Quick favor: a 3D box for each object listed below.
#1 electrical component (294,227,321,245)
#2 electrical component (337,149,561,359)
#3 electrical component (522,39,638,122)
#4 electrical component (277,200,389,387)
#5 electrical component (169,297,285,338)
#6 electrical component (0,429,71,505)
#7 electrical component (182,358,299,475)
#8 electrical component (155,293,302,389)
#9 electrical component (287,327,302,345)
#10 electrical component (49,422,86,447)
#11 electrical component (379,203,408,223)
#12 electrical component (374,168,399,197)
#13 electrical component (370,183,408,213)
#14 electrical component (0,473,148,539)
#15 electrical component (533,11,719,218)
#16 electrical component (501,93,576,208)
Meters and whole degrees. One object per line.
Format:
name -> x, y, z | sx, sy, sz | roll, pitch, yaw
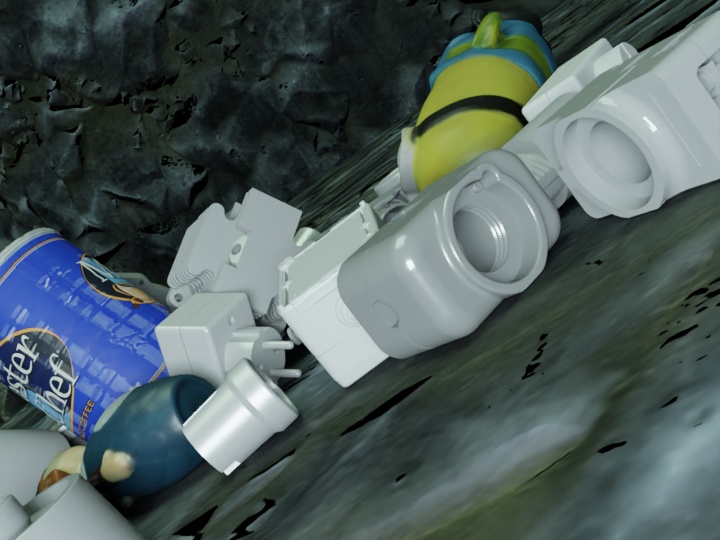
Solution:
electrical component -> -0.060, -0.003, 1.004 | 0.065, 0.044, 0.044 | -47, 11, -30
electrical component -> 0.044, -0.009, 0.484 | 0.095, 0.053, 0.059 | -43, 9, -35
electrical component -> 0.147, -0.106, 0.623 | 0.076, 0.047, 0.083 | -32, 9, 35
electrical component -> 0.000, 0.015, 0.544 | 0.062, 0.061, 0.096 | -37, 15, 6
electrical component -> -0.094, 0.036, 0.817 | 0.063, 0.078, 0.121 | -11, 16, 19
electrical component -> -0.236, 0.150, 0.697 | 0.099, 0.099, 0.064 | -33, -33, 33
electrical component -> -0.060, 0.073, 0.533 | 0.046, 0.040, 0.040 | -44, 7, -2
electrical component -> -0.070, 0.052, 0.635 | 0.077, 0.065, 0.047 | -1, 25, 28
electrical component -> -0.009, 0.018, 0.622 | 0.078, 0.040, 0.040 | -35, 8, 19
electrical component -> -0.196, 0.130, 0.765 | 0.095, 0.053, 0.059 | -38, 7, -8
electrical component -> 0.000, 0.000, 0.675 | 0.079, 0.044, 0.077 | -42, 9, -35
electrical component -> 0.044, -0.058, 0.816 | 0.055, 0.047, 0.055 | -37, 7, 5
electrical component -> 0.020, -0.026, 0.760 | 0.081, 0.042, 0.063 | -34, 12, 28
electrical component -> -0.159, 0.140, 0.498 | 0.108, 0.060, 0.108 | -36, 7, 5
electrical component -> 0.120, -0.059, 0.448 | 0.056, 0.050, 0.089 | -40, 8, -23
electrical component -> 0.095, -0.054, 0.562 | 0.081, 0.043, 0.043 | -42, 8, -31
